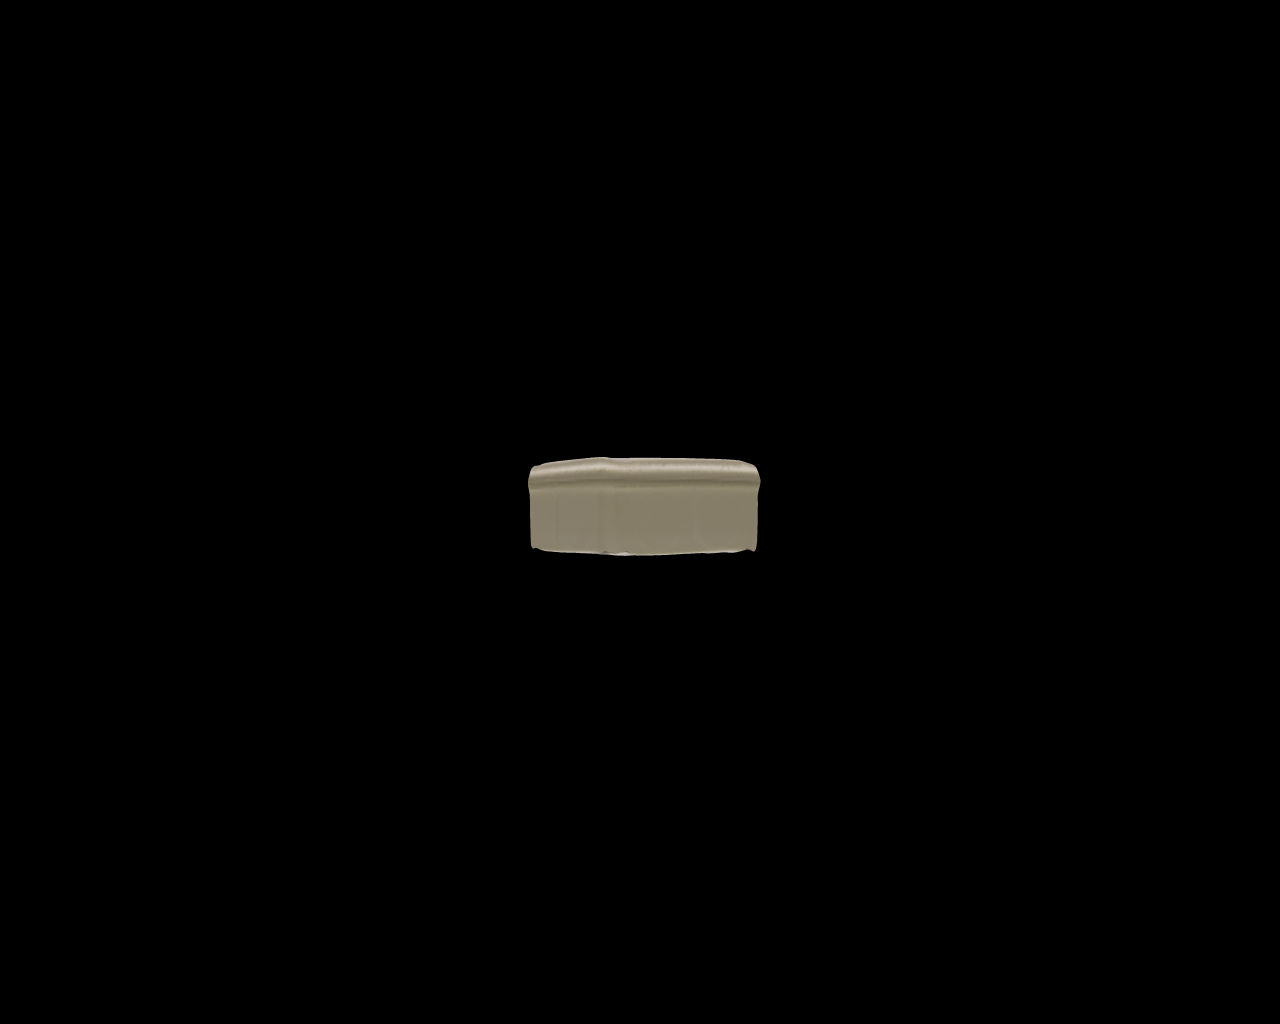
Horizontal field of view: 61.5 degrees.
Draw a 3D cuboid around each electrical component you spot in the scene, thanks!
[{"bbox_3d":[0.001,-0.003,0.650,0.109,0.056,0.108,0,0,-32],"label":"electrical component"}]
